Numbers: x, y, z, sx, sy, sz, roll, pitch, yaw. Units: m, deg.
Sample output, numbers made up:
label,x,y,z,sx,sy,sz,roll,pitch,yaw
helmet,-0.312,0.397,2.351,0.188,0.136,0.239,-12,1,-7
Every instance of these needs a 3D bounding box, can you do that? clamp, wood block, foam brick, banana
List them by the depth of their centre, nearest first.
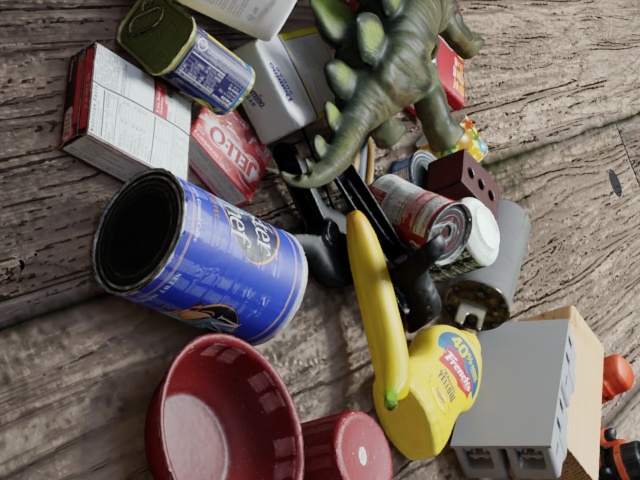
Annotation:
label,x,y,z,sx,sy,sz,roll,pitch,yaw
banana,0.058,0.070,1.019,0.069,0.037,0.198,82,-4,-69
clamp,-0.007,0.001,1.029,0.171,0.039,0.120,48,51,-31
clamp,0.076,0.016,1.079,0.165,0.036,0.210,47,-16,34
foam brick,0.163,-0.056,1.220,0.078,0.051,0.053,41,43,-35
wood block,0.276,0.191,1.273,0.090,0.090,0.206,48,38,-28

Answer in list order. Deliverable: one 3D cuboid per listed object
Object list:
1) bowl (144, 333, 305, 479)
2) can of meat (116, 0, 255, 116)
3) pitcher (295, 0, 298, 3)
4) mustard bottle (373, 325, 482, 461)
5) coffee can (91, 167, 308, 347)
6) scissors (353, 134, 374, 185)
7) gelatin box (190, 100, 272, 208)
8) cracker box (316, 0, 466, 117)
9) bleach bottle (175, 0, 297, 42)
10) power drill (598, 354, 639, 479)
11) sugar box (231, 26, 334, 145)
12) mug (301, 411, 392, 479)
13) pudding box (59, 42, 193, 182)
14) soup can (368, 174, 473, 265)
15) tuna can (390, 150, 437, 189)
label,x,y,z,sx,sy,sz,roll,pitch,yaw
bowl,-0.083,0.156,0.821,0.161,0.055,0.162,30,49,-43
can of meat,-0.114,-0.159,0.917,0.083,0.057,0.102,32,7,-45
pitcher,-0.104,-0.332,1.010,0.242,0.145,0.149,52,49,-29
mustard bottle,0.124,0.143,1.115,0.191,0.058,0.096,-37,102,-56
coffee can,-0.093,0.016,0.840,0.140,0.103,0.103,28,51,-44
scissors,0.039,-0.139,1.119,0.096,0.016,0.202,-21,112,-66
gelatin box,-0.087,-0.082,0.968,0.089,0.030,0.073,50,38,-25
cracker box,0.088,-0.265,1.278,0.213,0.072,0.164,36,45,-38
bleach bottle,-0.133,-0.267,0.911,0.250,0.103,0.068,24,18,-22
power drill,0.350,0.226,1.290,0.057,0.185,0.187,53,27,-26
sugar box,-0.030,-0.155,1.053,0.093,0.048,0.176,64,26,-5
mug,0.014,0.190,0.913,0.117,0.082,0.093,-15,85,-56
pudding box,-0.156,-0.095,0.872,0.113,0.039,0.090,28,51,-42
soup can,0.099,-0.023,1.115,0.068,0.102,0.068,-22,125,-36
tuna can,0.117,-0.059,1.238,0.086,0.034,0.086,30,49,-43
